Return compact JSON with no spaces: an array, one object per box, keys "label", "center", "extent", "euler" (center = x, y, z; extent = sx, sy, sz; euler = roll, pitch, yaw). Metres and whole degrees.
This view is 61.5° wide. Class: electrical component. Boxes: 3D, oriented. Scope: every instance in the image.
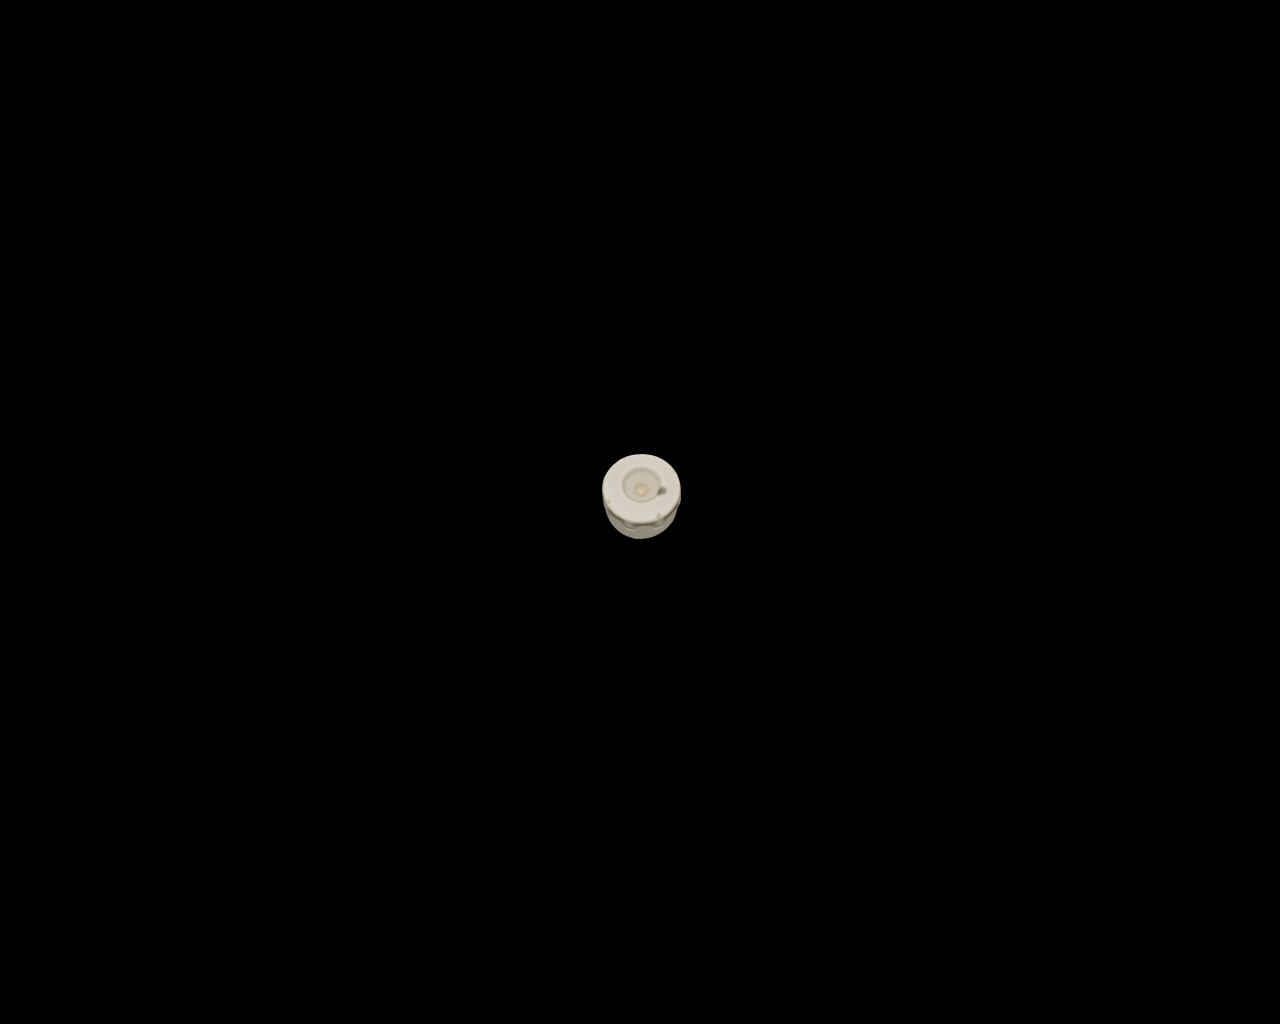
[{"label":"electrical component","center":[0.001,-0.003,0.650],"extent":[0.048,0.048,0.062],"euler":[0,-27,0]}]
